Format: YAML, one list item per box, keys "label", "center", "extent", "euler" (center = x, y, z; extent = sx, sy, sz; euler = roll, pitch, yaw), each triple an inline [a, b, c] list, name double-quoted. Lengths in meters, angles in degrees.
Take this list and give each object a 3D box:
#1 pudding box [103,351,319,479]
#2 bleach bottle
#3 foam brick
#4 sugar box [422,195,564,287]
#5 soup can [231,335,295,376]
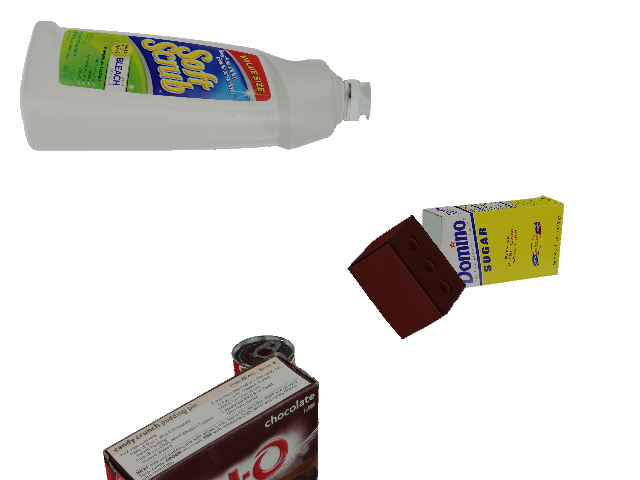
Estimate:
- label: "pudding box"
  center: [-0.053, 0.121, 0.551]
  extent: [0.113, 0.090, 0.039]
  euler: [-29, 47, -33]
- label: "bleach bottle"
  center: [-0.089, -0.112, 0.797]
  extent: [0.250, 0.102, 0.068]
  euler: [0, -42, -4]
- label: "foam brick"
  center: [0.072, 0.031, 0.878]
  extent: [0.051, 0.078, 0.052]
  euler: [-34, 6, 37]
- label: "sugar box"
  center: [0.203, 0.003, 1.258]
  extent: [0.175, 0.093, 0.048]
  euler: [-8, 18, -28]
- label: "soup can"
  center: [-0.058, 0.164, 1.165]
  extent: [0.068, 0.102, 0.068]
  euler: [-3, 24, 1]
